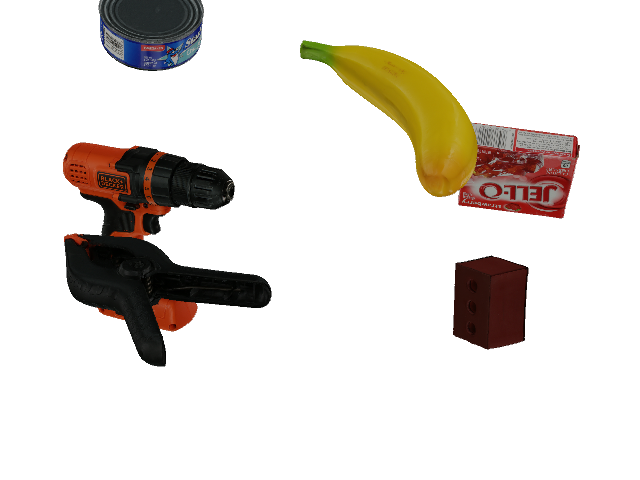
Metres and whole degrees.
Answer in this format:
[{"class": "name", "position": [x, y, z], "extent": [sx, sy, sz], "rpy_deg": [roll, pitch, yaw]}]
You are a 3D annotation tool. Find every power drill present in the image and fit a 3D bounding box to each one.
[{"class": "power drill", "position": [-0.168, -0.004, 1.078], "extent": [0.185, 0.188, 0.057], "rpy_deg": [12, 29, 22]}]

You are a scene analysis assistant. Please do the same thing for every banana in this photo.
[{"class": "banana", "position": [0.053, -0.077, 0.653], "extent": [0.069, 0.037, 0.198], "rpy_deg": [-12, 34, -20]}]

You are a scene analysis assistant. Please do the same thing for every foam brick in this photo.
[{"class": "foam brick", "position": [0.166, 0.060, 1.046], "extent": [0.051, 0.078, 0.053], "rpy_deg": [-11, 19, -34]}]

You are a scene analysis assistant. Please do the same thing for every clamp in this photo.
[{"class": "clamp", "position": [-0.123, 0.031, 0.801], "extent": [0.120, 0.039, 0.172], "rpy_deg": [-16, 35, -40]}]

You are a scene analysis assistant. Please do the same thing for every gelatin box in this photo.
[{"class": "gelatin box", "position": [0.160, -0.056, 0.869], "extent": [0.089, 0.030, 0.073], "rpy_deg": [9, -38, 8]}]

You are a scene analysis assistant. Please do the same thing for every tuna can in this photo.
[{"class": "tuna can", "position": [-0.141, -0.180, 0.888], "extent": [0.086, 0.086, 0.034], "rpy_deg": [0, -41, -10]}]
